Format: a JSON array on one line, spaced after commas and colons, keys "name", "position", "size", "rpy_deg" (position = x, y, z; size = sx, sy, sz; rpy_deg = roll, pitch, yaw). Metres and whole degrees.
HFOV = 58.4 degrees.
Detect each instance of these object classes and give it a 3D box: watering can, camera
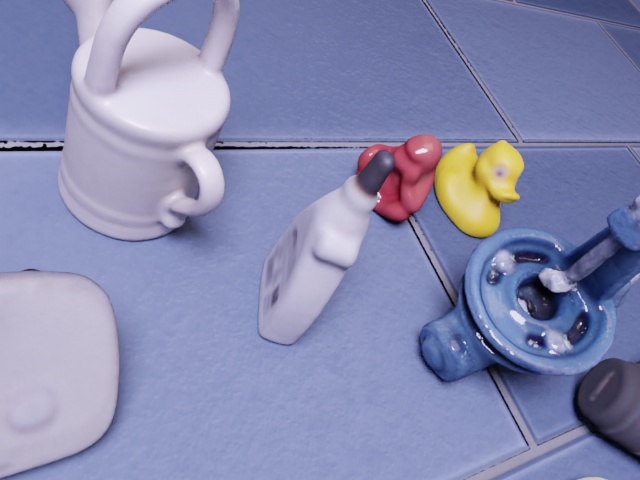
[{"name": "watering can", "position": [-0.116, -0.098, 0.375], "size": [0.173, 0.194, 0.101], "rpy_deg": [36, 46, 0]}, {"name": "camera", "position": [0.305, 0.144, 0.497], "size": [0.137, 0.100, 0.143], "rpy_deg": [31, 47, -5]}]

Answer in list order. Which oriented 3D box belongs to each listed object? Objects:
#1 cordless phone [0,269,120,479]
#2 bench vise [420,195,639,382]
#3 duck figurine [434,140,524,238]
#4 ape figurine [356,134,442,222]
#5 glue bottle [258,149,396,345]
[{"name": "cordless phone", "position": [-0.159, 0.042, 0.251], "size": [0.148, 0.185, 0.094], "rpy_deg": [-8, 60, -34]}, {"name": "bench vise", "position": [0.198, 0.020, 0.448], "size": [0.121, 0.219, 0.208], "rpy_deg": [49, 48, 11]}, {"name": "duck figurine", "position": [0.170, -0.066, 0.589], "size": [0.078, 0.086, 0.104], "rpy_deg": [5, 54, -26]}, {"name": "ape figurine", "position": [0.078, -0.063, 0.530], "size": [0.076, 0.092, 0.077], "rpy_deg": [-1, 57, -30]}, {"name": "glue bottle", "position": [0.004, 0.001, 0.383], "size": [0.037, 0.173, 0.078], "rpy_deg": [17, 50, -18]}]
